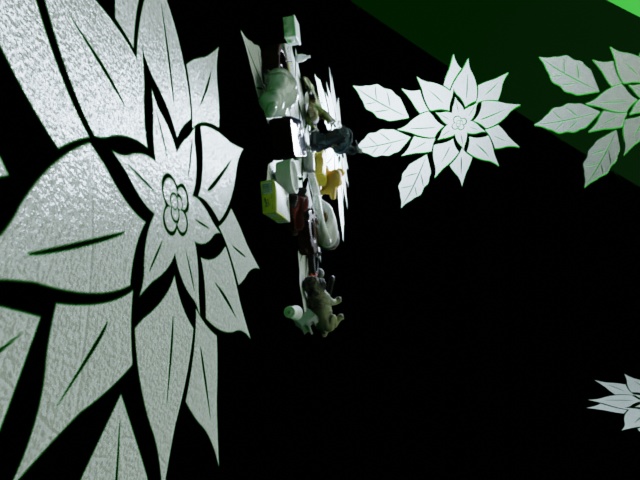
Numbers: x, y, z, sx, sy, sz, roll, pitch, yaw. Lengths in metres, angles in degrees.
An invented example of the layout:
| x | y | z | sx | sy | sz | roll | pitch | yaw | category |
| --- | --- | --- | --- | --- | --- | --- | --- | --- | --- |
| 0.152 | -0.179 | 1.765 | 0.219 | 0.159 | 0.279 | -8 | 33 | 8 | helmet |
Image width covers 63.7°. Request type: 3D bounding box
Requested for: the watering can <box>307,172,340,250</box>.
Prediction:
| x | y | z | sx | sy | sz | roll | pitch | yaw | category |
| --- | --- | --- | --- | --- | --- | --- | --- | --- | --- |
| 0.006 | -0.105 | 2.081 | 0.219 | 0.104 | 0.356 | 73 | 4 | -50 | watering can |

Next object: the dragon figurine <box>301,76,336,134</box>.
| x | y | z | sx | sy | sz | roll | pitch | yaw | category |
| --- | --- | --- | --- | --- | --- | --- | --- | --- | --- |
| -0.037 | -0.597 | 2.245 | 0.412 | 0.122 | 0.242 | -36 | 102 | -80 | dragon figurine |

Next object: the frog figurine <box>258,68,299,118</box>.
| x | y | z | sx | sy | sz | roll | pitch | yaw | category |
| --- | --- | --- | --- | --- | --- | --- | --- | --- | --- |
| -0.118 | -0.421 | 1.497 | 0.163 | 0.123 | 0.134 | -103 | -161 | -56 | frog figurine |
